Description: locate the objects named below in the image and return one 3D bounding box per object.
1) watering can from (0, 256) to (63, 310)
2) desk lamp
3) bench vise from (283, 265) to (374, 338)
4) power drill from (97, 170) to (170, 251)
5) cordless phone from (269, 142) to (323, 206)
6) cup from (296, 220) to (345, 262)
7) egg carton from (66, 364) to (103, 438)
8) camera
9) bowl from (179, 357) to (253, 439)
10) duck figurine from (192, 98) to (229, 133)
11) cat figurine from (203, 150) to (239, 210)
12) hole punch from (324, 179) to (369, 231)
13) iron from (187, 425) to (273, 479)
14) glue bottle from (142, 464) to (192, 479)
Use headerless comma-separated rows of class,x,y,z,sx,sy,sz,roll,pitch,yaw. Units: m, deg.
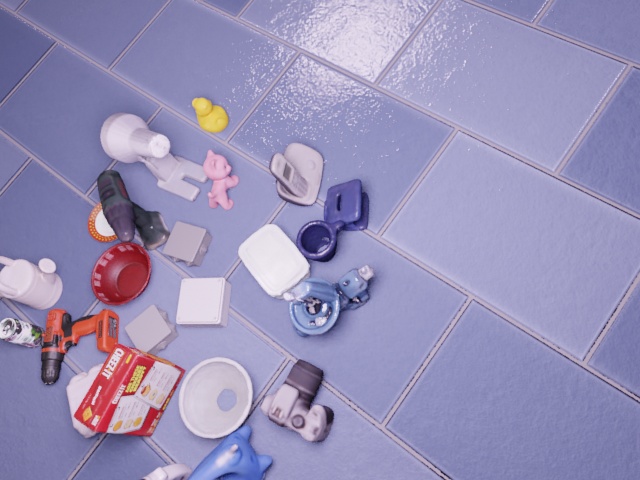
watering can,-0.724,0.094,1.394,0.173,0.194,0.100,-41,65,-3
desk lamp,-0.408,-0.213,1.421,0.202,0.214,0.118,22,76,21
bench vise,0.006,0.104,1.186,0.121,0.220,0.207,37,82,24
power drill,-0.448,-0.055,1.373,0.075,0.209,0.229,-34,65,0
cordless phone,-0.061,-0.173,1.331,0.094,0.185,0.147,3,70,16
cup,0.012,0.005,1.293,0.118,0.095,0.091,-35,65,-1
egg carton,-0.512,0.365,1.302,0.107,0.069,0.150,-27,65,3
camera,-0.036,0.324,1.177,0.142,0.101,0.137,22,76,21
bowl,-0.212,0.341,1.231,0.167,0.075,0.167,-5,68,13
duck figurine,-0.295,-0.337,1.511,0.104,0.086,0.077,38,82,24
cat figurine,-0.254,-0.153,1.411,0.067,0.118,0.128,2,70,16
hole punch,0.056,-0.076,1.315,0.101,0.091,0.108,-3,69,14
iron,-0.228,0.489,1.140,0.258,0.142,0.118,-42,65,-4
glue bottle,-0.323,0.486,1.148,0.037,0.173,0.078,34,81,24
